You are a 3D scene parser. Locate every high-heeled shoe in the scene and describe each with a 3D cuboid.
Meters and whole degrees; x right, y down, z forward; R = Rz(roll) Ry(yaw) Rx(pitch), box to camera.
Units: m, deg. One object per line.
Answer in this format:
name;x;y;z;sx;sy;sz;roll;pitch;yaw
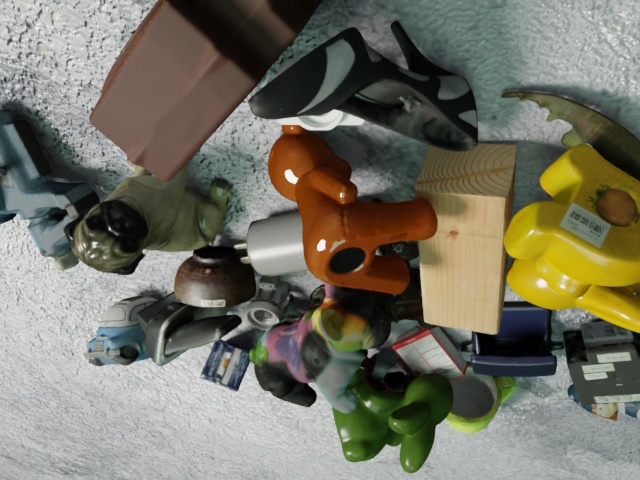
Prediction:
high-heeled shoe;0.052;-0.101;0.452;0.086;0.249;0.145;-21;104;49

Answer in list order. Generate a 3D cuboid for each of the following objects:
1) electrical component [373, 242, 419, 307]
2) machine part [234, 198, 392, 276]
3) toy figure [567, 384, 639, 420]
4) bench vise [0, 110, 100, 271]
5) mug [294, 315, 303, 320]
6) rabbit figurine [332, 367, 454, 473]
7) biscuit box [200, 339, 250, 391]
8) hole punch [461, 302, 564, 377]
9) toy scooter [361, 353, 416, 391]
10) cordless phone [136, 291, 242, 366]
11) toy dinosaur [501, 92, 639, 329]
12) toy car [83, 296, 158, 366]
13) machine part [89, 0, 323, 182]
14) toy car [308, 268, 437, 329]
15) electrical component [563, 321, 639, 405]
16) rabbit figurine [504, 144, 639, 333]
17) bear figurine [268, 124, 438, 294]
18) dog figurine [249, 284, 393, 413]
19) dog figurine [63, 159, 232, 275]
electrical component;0.081;0.040;0.688;0.045;0.078;0.102;27;135;-37
machine part;-0.001;-0.002;0.665;0.243;0.079;0.079;-9;130;25
toy figure;0.442;0.230;0.774;0.155;0.058;0.064;-4;93;22
bench vise;-0.424;-0.045;0.706;0.241;0.129;0.223;-17;120;8
mug;-0.031;0.176;0.845;0.109;0.081;0.107;33;122;-10
rabbit figurine;0.107;0.236;0.754;0.170;0.159;0.121;-20;103;5
biscuit box;-0.142;0.194;0.845;0.059;0.063;0.202;22;167;-3
hole punch;0.262;0.153;0.731;0.142;0.092;0.115;-6;135;17
toy scooter;0.110;0.238;0.869;0.184;0.075;0.135;10;134;14
cordless phone;-0.156;0.107;0.759;0.184;0.146;0.088;-16;101;41
toy dinosaur;0.370;0.006;0.545;0.199;0.105;0.471;-27;110;40
toy car;-0.300;0.143;0.871;0.109;0.161;0.103;-10;85;33
machine part;-0.090;-0.160;0.450;0.087;0.201;0.201;41;131;-19
toy car;0.076;0.096;0.757;0.202;0.053;0.089;-12;131;25
electrical component;0.395;0.162;0.719;0.115;0.058;0.134;-13;128;24
rabbit figurine;0.250;0.015;0.515;0.162;0.122;0.173;26;151;6
bear figurine;0.018;-0.044;0.571;0.132;0.196;0.120;1;132;-20
dog figurine;-0.006;0.119;0.682;0.192;0.108;0.219;7;139;11
dog figurine;-0.195;-0.006;0.639;0.121;0.191;0.172;-20;126;32
